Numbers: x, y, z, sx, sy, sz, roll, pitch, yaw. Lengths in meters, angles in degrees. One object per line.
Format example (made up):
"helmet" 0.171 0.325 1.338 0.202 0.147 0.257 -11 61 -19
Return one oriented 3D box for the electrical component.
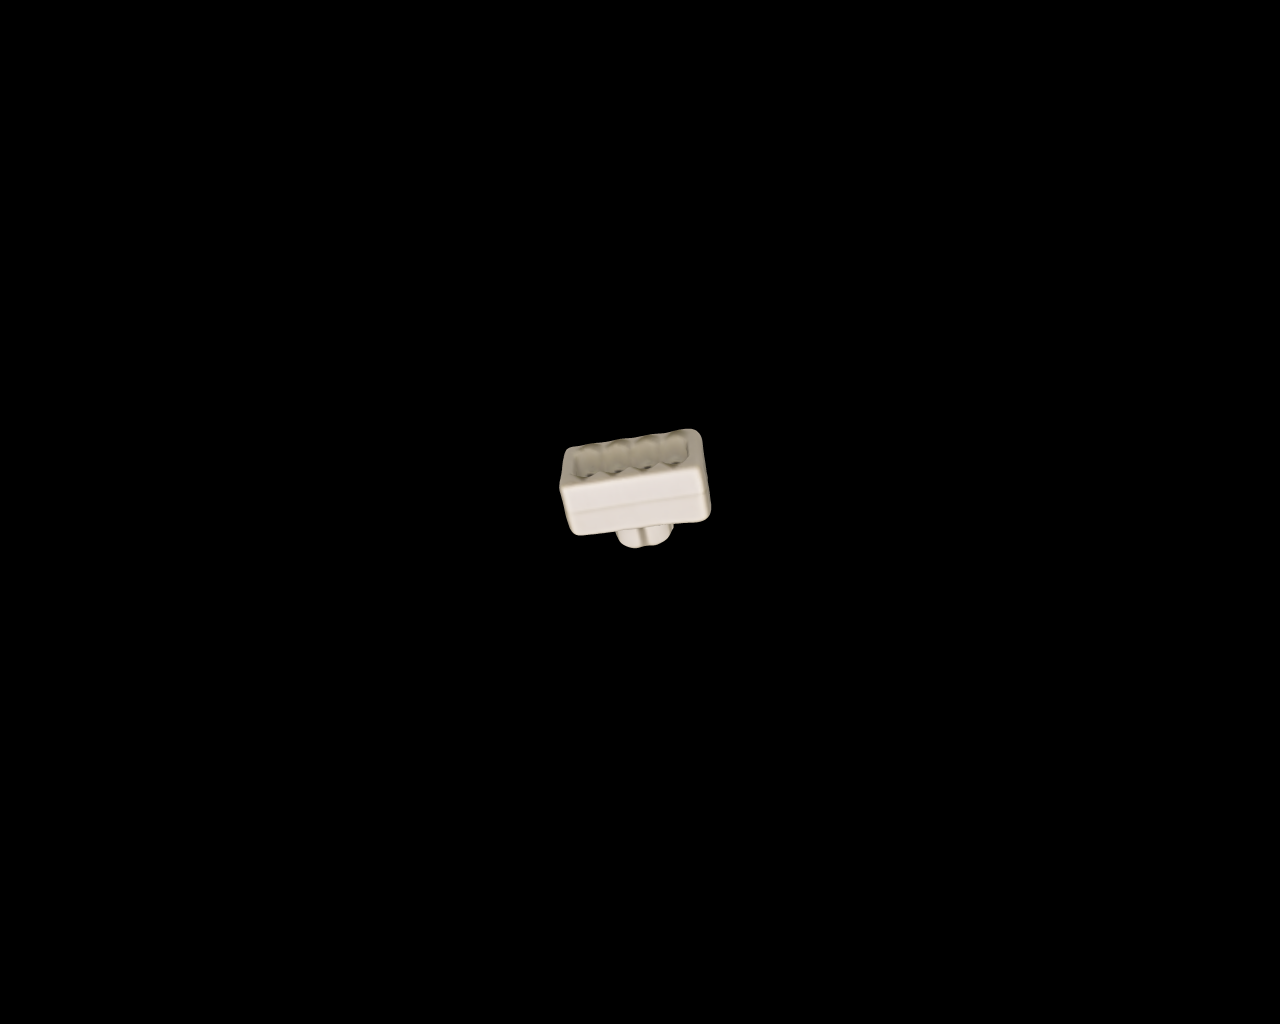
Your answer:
"electrical component" 0.001 -0.003 0.650 0.083 0.075 0.047 -8 34 5
